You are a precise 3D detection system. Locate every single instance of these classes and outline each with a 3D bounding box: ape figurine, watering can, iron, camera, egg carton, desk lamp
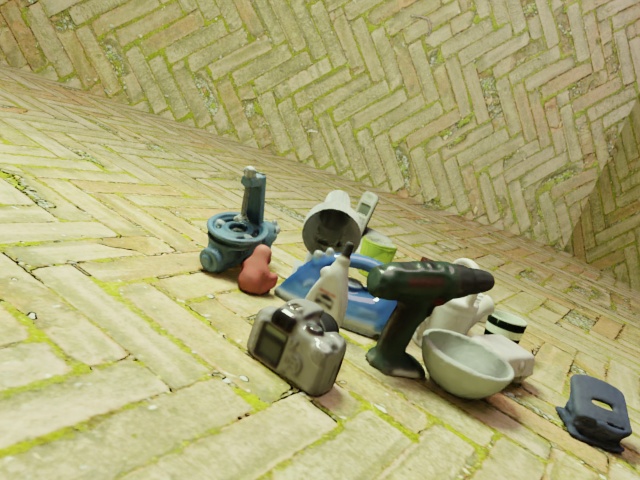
[{"bbox_3d":[-0.116,0.053,1.095,0.077,0.092,0.076,28,16,29],"label":"ape figurine"},{"bbox_3d":[0.269,0.129,1.145,0.173,0.194,0.100,5,20,-47],"label":"watering can"},{"bbox_3d":[0.053,0.085,1.114,0.258,0.141,0.118,20,14,-4],"label":"iron"},{"bbox_3d":[-0.013,0.146,0.867,0.142,0.101,0.137,28,16,29],"label":"camera"},{"bbox_3d":[0.345,0.234,1.113,0.151,0.069,0.107,8,19,-42],"label":"egg carton"},{"bbox_3d":[0.011,0.004,1.211,0.118,0.213,0.203,19,14,-5],"label":"desk lamp"}]

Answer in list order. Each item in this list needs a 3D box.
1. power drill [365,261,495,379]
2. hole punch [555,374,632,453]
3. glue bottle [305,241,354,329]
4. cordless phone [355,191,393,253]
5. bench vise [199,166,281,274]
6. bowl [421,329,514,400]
[{"bbox_3d":[0.170,0.127,0.977,0.230,0.208,0.075,14,15,-25],"label":"power drill"},{"bbox_3d":[0.489,0.303,1.008,0.108,0.091,0.101,20,14,-1],"label":"hole punch"},{"bbox_3d":[0.023,0.082,1.014,0.078,0.173,0.037,24,14,15],"label":"glue bottle"},{"bbox_3d":[0.143,-0.033,1.605,0.147,0.185,0.094,25,14,19],"label":"cordless phone"},{"bbox_3d":[-0.149,-0.046,1.161,0.121,0.220,0.208,22,14,7],"label":"bench vise"},{"bbox_3d":[0.243,0.225,0.990,0.167,0.075,0.167,19,14,-5],"label":"bowl"}]
